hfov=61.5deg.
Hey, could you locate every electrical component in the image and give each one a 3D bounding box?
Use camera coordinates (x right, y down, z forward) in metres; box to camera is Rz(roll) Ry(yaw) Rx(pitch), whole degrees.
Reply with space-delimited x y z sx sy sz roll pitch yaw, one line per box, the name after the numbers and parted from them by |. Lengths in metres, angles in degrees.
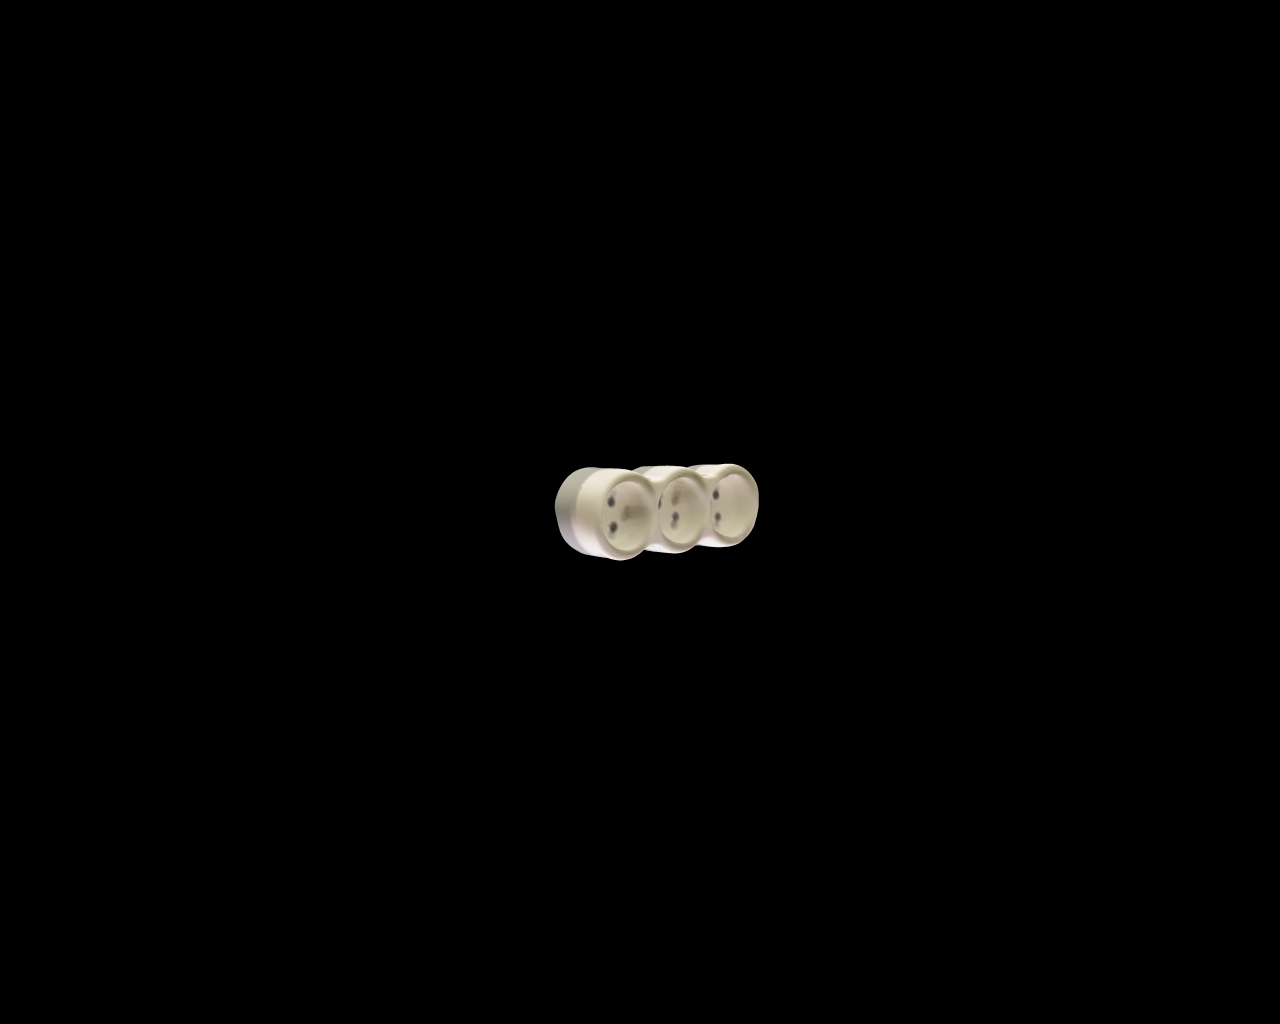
0.001 -0.003 0.650 0.138 0.052 0.074 -4 6 -43 | electrical component
